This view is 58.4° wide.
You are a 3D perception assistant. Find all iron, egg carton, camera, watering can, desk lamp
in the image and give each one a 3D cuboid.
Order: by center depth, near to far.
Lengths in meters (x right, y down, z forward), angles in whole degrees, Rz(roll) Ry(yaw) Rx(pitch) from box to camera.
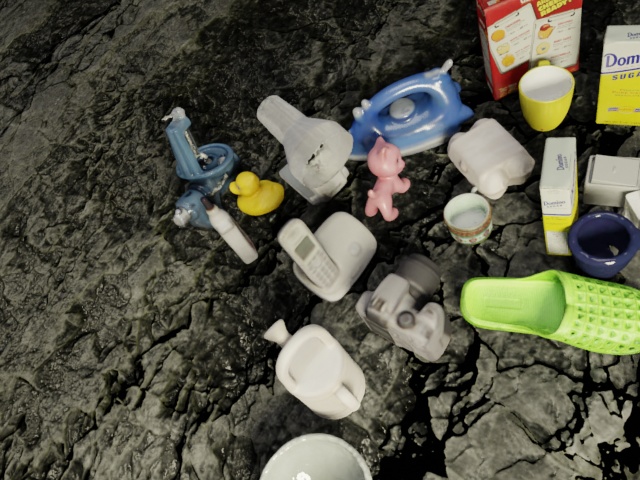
[{"bbox_3d":[-0.014,0.183,0.832,0.172,0.195,0.101,11,64,28],"label":"watering can"},{"bbox_3d":[0.143,0.091,0.887,0.142,0.101,0.137,26,71,33],"label":"camera"},{"bbox_3d":[0.293,-0.144,0.999,0.107,0.070,0.150,-32,52,1],"label":"egg carton"},{"bbox_3d":[-0.025,-0.159,1.048,0.118,0.214,0.202,-43,53,-8],"label":"desk lamp"},{"bbox_3d":[0.148,-0.242,1.077,0.258,0.142,0.118,-21,53,9],"label":"iron"}]

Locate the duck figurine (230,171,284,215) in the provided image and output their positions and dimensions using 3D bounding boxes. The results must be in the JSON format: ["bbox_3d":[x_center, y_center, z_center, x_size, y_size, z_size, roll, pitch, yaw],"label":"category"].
[{"bbox_3d":[-0.129,-0.101,1.134,0.104,0.086,0.077,-6,57,19],"label":"duck figurine"}]

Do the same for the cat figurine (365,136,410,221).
[{"bbox_3d":[0.112,-0.117,1.025,0.067,0.118,0.128,10,63,28],"label":"cat figurine"}]

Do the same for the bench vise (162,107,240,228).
[{"bbox_3d":[-0.237,-0.137,1.117,0.121,0.220,0.207,-11,55,16],"label":"bench vise"}]

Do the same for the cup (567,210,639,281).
[{"bbox_3d":[0.420,0.017,0.825,0.117,0.095,0.091,-3,58,21],"label":"cup"}]

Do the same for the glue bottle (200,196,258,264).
[{"bbox_3d":[-0.172,-0.025,1.047,0.037,0.174,0.078,-37,52,-4],"label":"glue bottle"}]

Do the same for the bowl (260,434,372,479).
[{"bbox_3d":[0.000,0.358,0.787,0.167,0.075,0.167,-11,55,16],"label":"bowl"}]

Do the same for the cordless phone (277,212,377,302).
[{"bbox_3d":[0.009,0.003,0.946,0.093,0.185,0.148,26,71,33],"label":"cordless phone"}]
